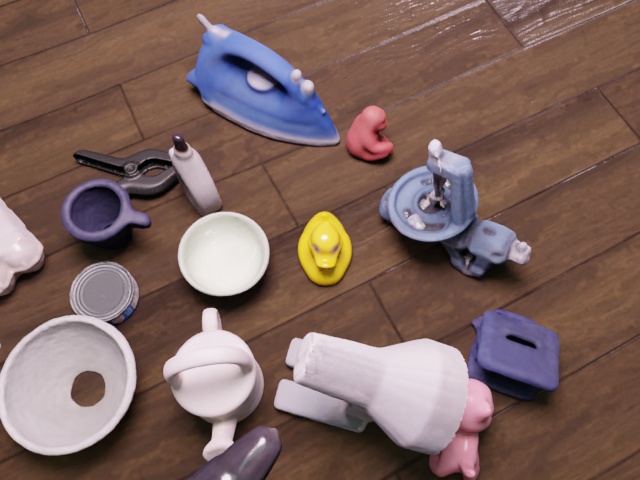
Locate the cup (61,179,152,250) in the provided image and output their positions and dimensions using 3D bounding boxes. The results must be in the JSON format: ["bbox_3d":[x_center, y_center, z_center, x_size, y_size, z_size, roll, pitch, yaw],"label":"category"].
[{"bbox_3d":[-0.283,-0.023,0.796,0.117,0.095,0.092,10,68,3],"label":"cup"}]

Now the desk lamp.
[{"bbox_3d":[0.048,0.168,0.662,0.203,0.213,0.118,13,68,4],"label":"desk lamp"}]

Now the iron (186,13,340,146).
[{"bbox_3d":[-0.078,-0.242,0.863,0.258,0.141,0.119,29,70,10],"label":"iron"}]

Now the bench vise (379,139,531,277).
[{"bbox_3d":[0.186,-0.049,0.749,0.207,0.220,0.121,13,68,4],"label":"bench vise"}]

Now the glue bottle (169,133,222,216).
[{"bbox_3d":[-0.178,-0.097,0.786,0.037,0.173,0.078,-37,73,-14],"label":"glue bottle"}]

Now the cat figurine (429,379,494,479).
[{"bbox_3d":[0.177,0.225,0.694,0.067,0.118,0.128,6,68,2],"label":"cat figurine"}]

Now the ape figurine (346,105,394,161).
[{"bbox_3d":[0.078,-0.166,0.862,0.076,0.092,0.078,-5,68,-3],"label":"ape figurine"}]

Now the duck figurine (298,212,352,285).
[{"bbox_3d":[0.007,0.003,0.796,0.077,0.086,0.104,0,68,-1],"label":"duck figurine"}]

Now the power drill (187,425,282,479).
[{"bbox_3d":[-0.123,0.295,0.610,0.075,0.208,0.230,40,73,14],"label":"power drill"}]

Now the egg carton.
[{"bbox_3d":[-0.461,0.005,0.794,0.150,0.069,0.107,42,73,14],"label":"egg carton"}]

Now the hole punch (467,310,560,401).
[{"bbox_3d":[0.251,0.143,0.743,0.108,0.091,0.101,18,69,6],"label":"hole punch"}]

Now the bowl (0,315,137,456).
[{"bbox_3d":[-0.306,0.185,0.723,0.167,0.075,0.167,0,68,-1],"label":"bowl"}]

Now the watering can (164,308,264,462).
[{"bbox_3d":[-0.120,0.165,0.670,0.101,0.194,0.172,-29,71,-12],"label":"watering can"}]
